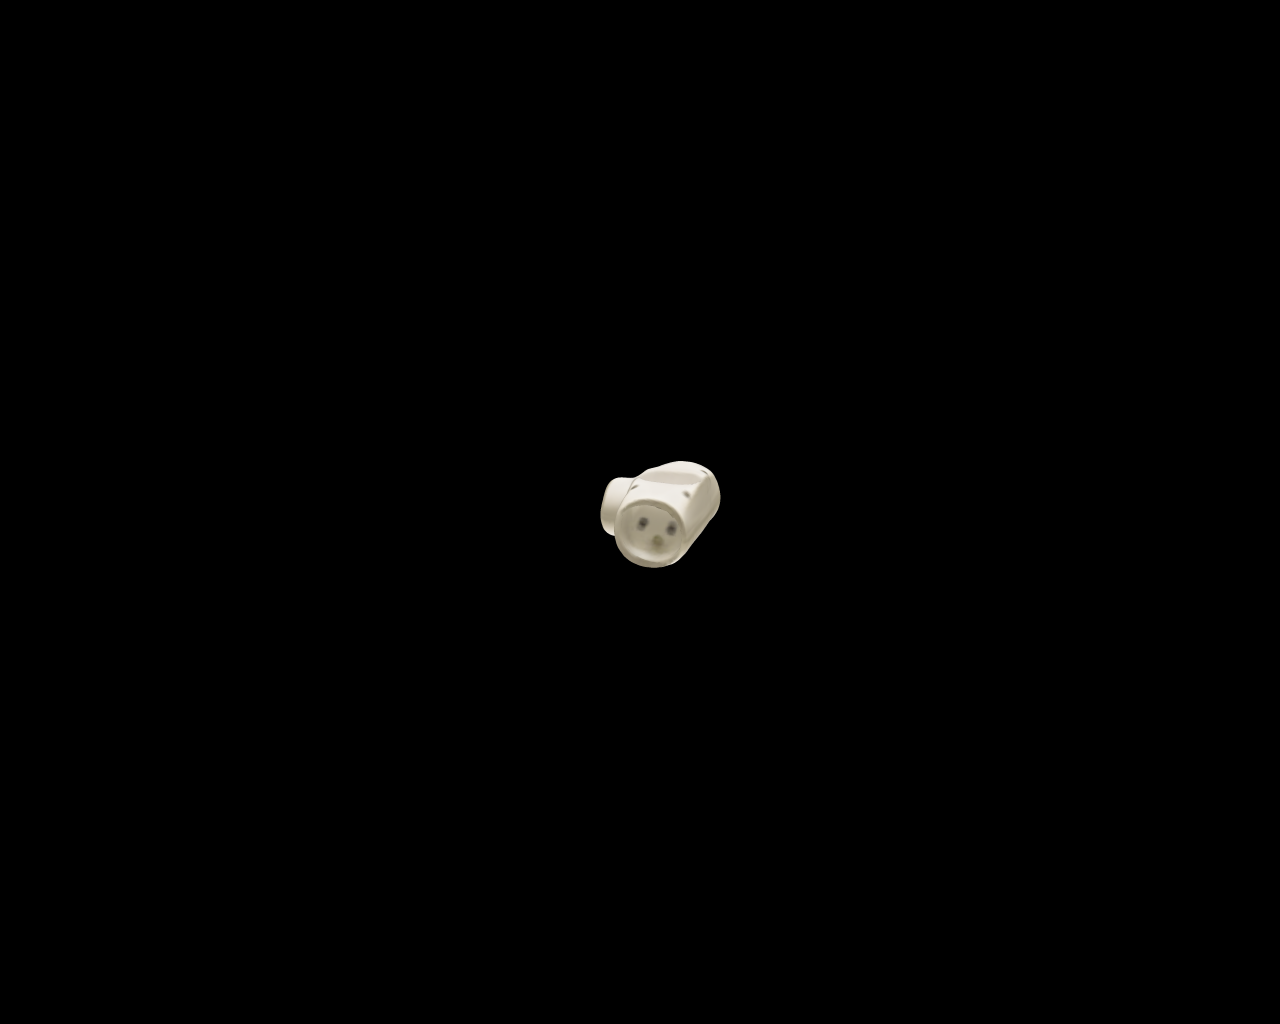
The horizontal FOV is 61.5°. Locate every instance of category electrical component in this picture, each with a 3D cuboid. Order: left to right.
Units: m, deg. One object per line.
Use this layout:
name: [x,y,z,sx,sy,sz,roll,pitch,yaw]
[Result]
electrical component: [0.001,-0.003,0.650,0.079,0.043,0.077,7,22,18]
